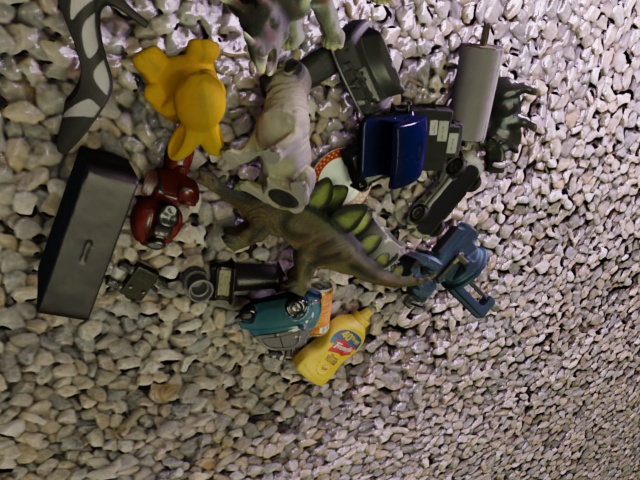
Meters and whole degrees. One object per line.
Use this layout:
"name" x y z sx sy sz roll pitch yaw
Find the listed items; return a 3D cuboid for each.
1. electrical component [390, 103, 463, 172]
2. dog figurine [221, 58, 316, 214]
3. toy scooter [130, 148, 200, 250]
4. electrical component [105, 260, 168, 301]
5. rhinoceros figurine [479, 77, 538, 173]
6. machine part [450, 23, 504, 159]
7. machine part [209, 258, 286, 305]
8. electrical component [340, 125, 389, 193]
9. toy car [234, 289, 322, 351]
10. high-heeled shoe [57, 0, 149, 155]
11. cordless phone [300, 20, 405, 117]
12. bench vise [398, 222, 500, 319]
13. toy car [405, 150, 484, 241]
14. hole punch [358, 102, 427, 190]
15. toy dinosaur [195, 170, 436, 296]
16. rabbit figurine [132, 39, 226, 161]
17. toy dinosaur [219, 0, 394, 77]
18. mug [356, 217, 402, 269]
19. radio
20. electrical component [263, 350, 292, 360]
"electrical component" 0.188 -0.185 0.972 0.134 0.058 0.114 4 118 -3
"dog figurine" -0.043 -0.158 0.822 0.172 0.121 0.190 69 38 -53
"toy scooter" -0.229 -0.055 0.809 0.075 0.135 0.183 17 108 -33
"electrical component" -0.306 0.072 0.905 0.094 0.021 0.063 31 99 -35
"rhinoceros figurine" 0.359 -0.223 1.052 0.112 0.073 0.190 -16 121 -20
"machine part" 0.282 -0.270 0.988 0.079 0.079 0.243 -8 118 -23
"machine part" -0.134 0.073 0.984 0.139 0.039 0.084 -4 108 -23
"electrical component" 0.077 -0.150 0.941 0.075 0.048 0.119 -31 122 -13
"toy car" -0.068 0.150 0.981 0.162 0.109 0.102 -13 92 3
"high-heeled shoe" -0.333 -0.244 0.700 0.145 0.086 0.248 30 99 -25
"cordless phone" 0.031 -0.255 0.882 0.184 0.089 0.146 -29 125 4
"bench vise" 0.288 0.092 1.139 0.240 0.129 0.223 43 72 -17
"toy car" 0.250 -0.086 1.079 0.073 0.056 0.201 32 100 -34
"hole punch" 0.134 -0.150 0.891 0.116 0.092 0.142 -14 116 -27
"toy dinosaur" -0.002 -0.003 0.935 0.471 0.105 0.198 33 101 -24
"rabbit figurine" -0.182 -0.190 0.740 0.122 0.173 0.162 -9 114 -27
"toy dinosaur" 0.011 -0.393 0.742 0.405 0.131 0.192 -50 147 -7
"mug" 0.101 0.025 1.055 0.107 0.081 0.109 -42 133 11
"radio" -0.341 -0.014 0.776 0.073 0.131 0.229 18 106 -33
"electrical component" -0.075 0.193 1.068 0.078 0.045 0.102 9 111 -28
